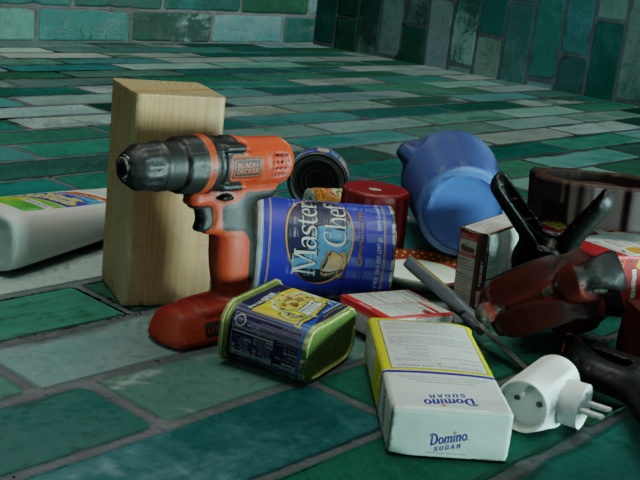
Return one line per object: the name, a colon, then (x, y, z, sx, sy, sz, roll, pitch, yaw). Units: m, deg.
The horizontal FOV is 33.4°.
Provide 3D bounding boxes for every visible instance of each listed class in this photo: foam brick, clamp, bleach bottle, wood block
foam brick: (0.334, 0.091, 1.027, 0.078, 0.053, 0.051, 4, 16, -5)
clamp: (0.242, 0.006, 1.080, 0.120, 0.171, 0.039, 9, 44, 34)
bleach bottle: (-0.291, -0.023, 1.183, 0.103, 0.068, 0.250, 13, 15, 22)
clamp: (0.286, 0.128, 0.905, 0.164, 0.036, 0.210, 10, 9, -23)
wood block: (-0.156, -0.047, 1.048, 0.090, 0.206, 0.090, -1, 17, -25)

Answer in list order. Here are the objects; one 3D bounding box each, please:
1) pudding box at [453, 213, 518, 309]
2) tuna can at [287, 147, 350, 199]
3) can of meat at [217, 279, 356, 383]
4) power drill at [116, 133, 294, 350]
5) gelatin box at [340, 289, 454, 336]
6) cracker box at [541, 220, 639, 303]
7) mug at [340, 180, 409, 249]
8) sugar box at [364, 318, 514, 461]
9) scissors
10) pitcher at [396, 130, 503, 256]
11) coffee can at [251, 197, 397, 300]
pudding box: (0.188, 0.022, 1.145, 0.039, 0.090, 0.113, 14, 18, 34)
tuna can: (-0.002, -0.082, 1.459, 0.086, 0.086, 0.033, 8, 17, 5)
can of meat: (-0.026, 0.079, 0.926, 0.084, 0.057, 0.101, 16, 19, 24)
power drill: (-0.105, -0.001, 0.939, 0.184, 0.188, 0.057, -7, 22, -44)
gelatin box: (0.073, 0.074, 1.027, 0.089, 0.030, 0.073, -1, 17, -35)
cracker box: (0.361, 0.026, 1.238, 0.213, 0.072, 0.164, -1, 16, -21)
mug: (0.060, -0.027, 1.290, 0.093, 0.081, 0.117, 1, 16, -17)
sugar box: (0.090, 0.116, 0.858, 0.093, 0.048, 0.176, 5, 19, -4)
scissors: (0.156, 0.083, 1.039, 0.202, 0.016, 0.096, 44, 5, 35)
pitcher: (0.179, -0.052, 1.329, 0.149, 0.145, 0.243, -10, 13, 5)
coffee can: (-0.001, 0.010, 1.093, 0.140, 0.103, 0.103, 4, 16, -7)
